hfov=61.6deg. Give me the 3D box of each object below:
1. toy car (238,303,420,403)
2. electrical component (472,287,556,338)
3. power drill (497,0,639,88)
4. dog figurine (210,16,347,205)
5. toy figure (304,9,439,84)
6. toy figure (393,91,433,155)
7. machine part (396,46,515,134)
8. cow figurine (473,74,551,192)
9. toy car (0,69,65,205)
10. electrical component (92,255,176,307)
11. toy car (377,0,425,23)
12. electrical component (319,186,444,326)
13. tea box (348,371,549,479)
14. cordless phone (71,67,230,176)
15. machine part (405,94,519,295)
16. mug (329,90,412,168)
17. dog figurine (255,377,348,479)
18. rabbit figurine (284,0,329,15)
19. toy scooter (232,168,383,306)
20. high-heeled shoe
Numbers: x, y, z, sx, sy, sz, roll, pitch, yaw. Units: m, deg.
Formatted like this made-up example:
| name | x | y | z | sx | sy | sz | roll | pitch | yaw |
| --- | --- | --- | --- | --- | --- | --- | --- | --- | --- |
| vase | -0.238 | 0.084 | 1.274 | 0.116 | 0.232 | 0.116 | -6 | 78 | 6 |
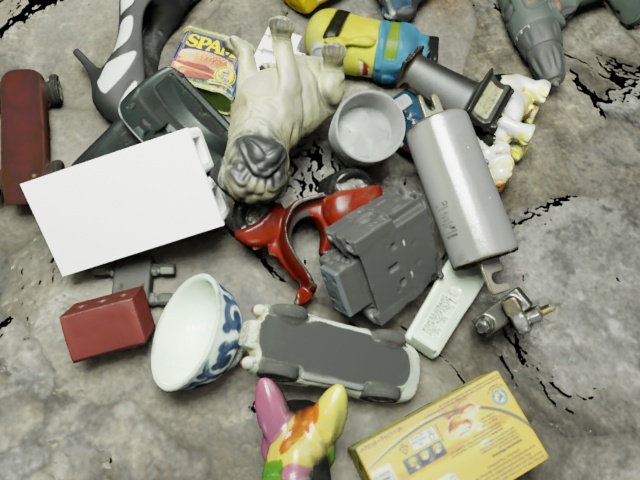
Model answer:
| name | x | y | z | sx | sy | sz | roll | pitch | yaw |
| --- | --- | --- | --- | --- | --- | --- | --- | --- | --- |
| toy car | 0.013 | 0.120 | 0.558 | 0.202 | 0.056 | 0.073 | 17 | 66 | -17 |
| electrical component | 0.212 | 0.083 | 0.590 | 0.078 | 0.102 | 0.045 | -41 | 73 | 10 |
| power drill | 0.366 | -0.328 | 0.776 | 0.207 | 0.086 | 0.232 | -18 | 68 | -2 |
| dog figurine | -0.037 | -0.123 | 0.608 | 0.172 | 0.121 | 0.190 | 8 | 81 | -38 |
| toy figure | 0.068 | -0.258 | 0.722 | 0.180 | 0.082 | 0.089 | 5 | 56 | 3 |
| toy figure | 0.143 | -0.121 | 0.683 | 0.058 | 0.064 | 0.154 | -21 | 72 | -52 |
| machine part | 0.165 | -0.188 | 0.662 | 0.139 | 0.039 | 0.084 | 27 | 75 | 6 |
| cow figurine | 0.225 | -0.143 | 0.692 | 0.098 | 0.068 | 0.167 | 23 | 65 | 12 |
| toy car | -0.358 | -0.125 | 0.654 | 0.089 | 0.053 | 0.202 | -8 | 65 | -18 |
| electrical component | -0.212 | 0.049 | 0.611 | 0.094 | 0.021 | 0.063 | 1 | 69 | -4 |
| toy car | 0.121 | -0.396 | 0.777 | 0.103 | 0.109 | 0.161 | 35 | 81 | 34 |
| electrical component | 0.064 | 0.022 | 0.584 | 0.134 | 0.114 | 0.058 | -34 | 29 | -22 |
| tea box | 0.125 | 0.214 | 0.542 | 0.170 | 0.068 | 0.098 | -22 | 72 | -13 |
| cordless phone | -0.196 | -0.100 | 0.647 | 0.184 | 0.089 | 0.146 | -42 | 108 | 6 |
| machine part | 0.157 | -0.055 | 0.605 | 0.079 | 0.079 | 0.243 | -15 | 80 | -9 |
| mug | 0.057 | -0.134 | 0.649 | 0.109 | 0.107 | 0.081 | -44 | 96 | -9 |
| dog figurine | -0.025 | 0.237 | 0.472 | 0.109 | 0.191 | 0.219 | 2 | 84 | 4 |
| rabbit figurine | -0.020 | -0.436 | 0.771 | 0.162 | 0.121 | 0.173 | -40 | 56 | -10 |
| toy scooter | -0.001 | -0.002 | 0.617 | 0.184 | 0.075 | 0.135 | -16 | 81 | -14 |
| high-heeled shoe | -0.206 | -0.258 | 0.705 | 0.145 | 0.086 | 0.249 | 43 | 77 | 10 |
